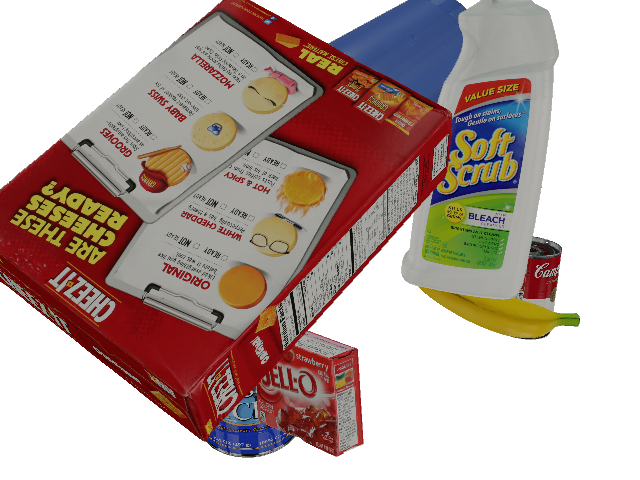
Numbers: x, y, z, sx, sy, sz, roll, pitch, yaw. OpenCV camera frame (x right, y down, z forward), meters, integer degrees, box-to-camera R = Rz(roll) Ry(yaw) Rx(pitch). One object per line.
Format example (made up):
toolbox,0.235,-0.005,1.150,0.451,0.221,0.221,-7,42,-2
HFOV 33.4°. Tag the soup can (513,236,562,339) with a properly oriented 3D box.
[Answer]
soup can,0.235,0.054,1.216,0.068,0.102,0.068,3,19,-1

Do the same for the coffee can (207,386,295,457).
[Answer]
coffee can,-0.068,0.111,0.965,0.103,0.140,0.103,-2,39,1

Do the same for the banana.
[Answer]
banana,0.145,0.052,1.017,0.198,0.037,0.069,26,18,39

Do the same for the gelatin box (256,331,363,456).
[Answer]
gelatin box,-0.011,0.103,0.756,0.030,0.073,0.089,-17,21,-39

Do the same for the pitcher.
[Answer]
pitcher,0.071,-0.155,1.089,0.145,0.149,0.242,13,38,36

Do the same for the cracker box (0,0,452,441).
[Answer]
cracker box,-0.055,-0.022,0.589,0.164,0.213,0.072,33,-24,23

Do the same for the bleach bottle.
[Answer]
bleach bottle,0.124,-0.083,0.823,0.103,0.251,0.068,10,23,15
